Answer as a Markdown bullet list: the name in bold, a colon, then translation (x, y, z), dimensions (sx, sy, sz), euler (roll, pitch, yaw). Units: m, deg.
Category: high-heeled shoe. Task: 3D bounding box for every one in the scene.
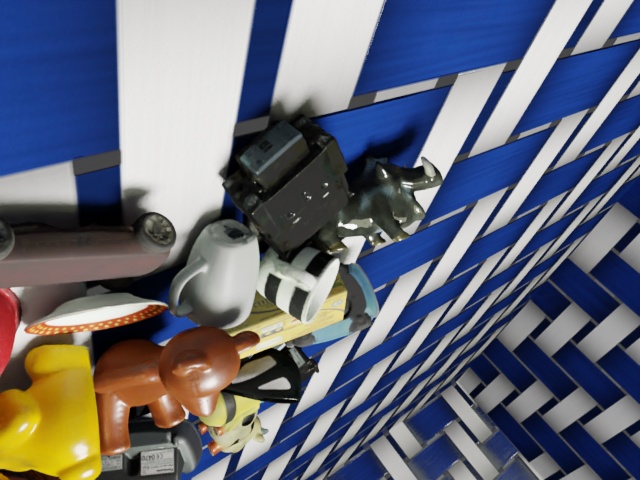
- **high-heeled shoe**: translation (-0.150, 0.219, 0.734), dimensions (0.249, 0.145, 0.086), euler (-33, 153, -11)

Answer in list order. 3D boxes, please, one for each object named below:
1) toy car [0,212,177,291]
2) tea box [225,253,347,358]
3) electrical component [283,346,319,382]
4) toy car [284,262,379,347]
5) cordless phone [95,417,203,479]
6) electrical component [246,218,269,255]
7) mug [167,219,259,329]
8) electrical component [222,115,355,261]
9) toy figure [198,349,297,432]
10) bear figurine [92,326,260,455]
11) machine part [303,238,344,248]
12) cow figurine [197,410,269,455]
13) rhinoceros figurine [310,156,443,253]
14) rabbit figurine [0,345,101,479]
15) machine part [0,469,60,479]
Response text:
- **toy car**: translation (-0.212, 0.010, 0.432), dimensions (0.089, 0.053, 0.202), euler (-33, 161, 35)
- **tea box**: translation (-0.055, 0.089, 0.712), dimensions (0.170, 0.068, 0.098), euler (-19, 152, -14)
- **electrical component**: translation (-0.068, 0.238, 0.963), dimensions (0.119, 0.075, 0.047), euler (-38, 153, -15)
- **toy car**: translation (0.002, 0.109, 0.829), dimensions (0.162, 0.109, 0.103), euler (-22, 167, -16)
- **cordless phone**: translation (-0.231, 0.287, 0.755), dimensions (0.147, 0.088, 0.184), euler (-7, 169, 0)
- **electrical component**: translation (-0.069, -0.004, 0.641), dimensions (0.063, 0.021, 0.094), euler (-26, 150, -29)
- **mug**: translation (-0.115, 0.034, 0.581), dimensions (0.109, 0.081, 0.107), euler (-15, 134, -44)
- **electrical component**: translation (-0.031, -0.057, 0.549), dimensions (0.115, 0.058, 0.134), euler (-45, 148, -8)
- **toy figure**: translation (-0.121, 0.236, 0.884), dimensions (0.180, 0.082, 0.089), euler (-24, 137, -19)
- **bear figurine**: translation (-0.157, 0.160, 0.586), dimensions (0.196, 0.131, 0.120), euler (-8, -177, 34)
- **machine part**: translation (-0.001, -0.002, 0.719), dimensions (0.139, 0.039, 0.084), euler (-30, 147, -17)
- **cow figurine**: translation (-0.156, 0.335, 0.994), dimensions (0.127, 0.086, 0.194), euler (-18, 146, -27)
- **rhinoceros figurine**: translation (0.065, -0.046, 0.670), dimensions (0.190, 0.112, 0.073), euler (-17, 178, -15)
- **rabbit figurine**: translation (-0.308, 0.197, 0.517), dimensions (0.173, 0.162, 0.122), euler (2, 146, -32)
- **machine part**: translation (-0.356, 0.329, 0.558), dimensions (0.201, 0.201, 0.087), euler (-27, 146, -15)
